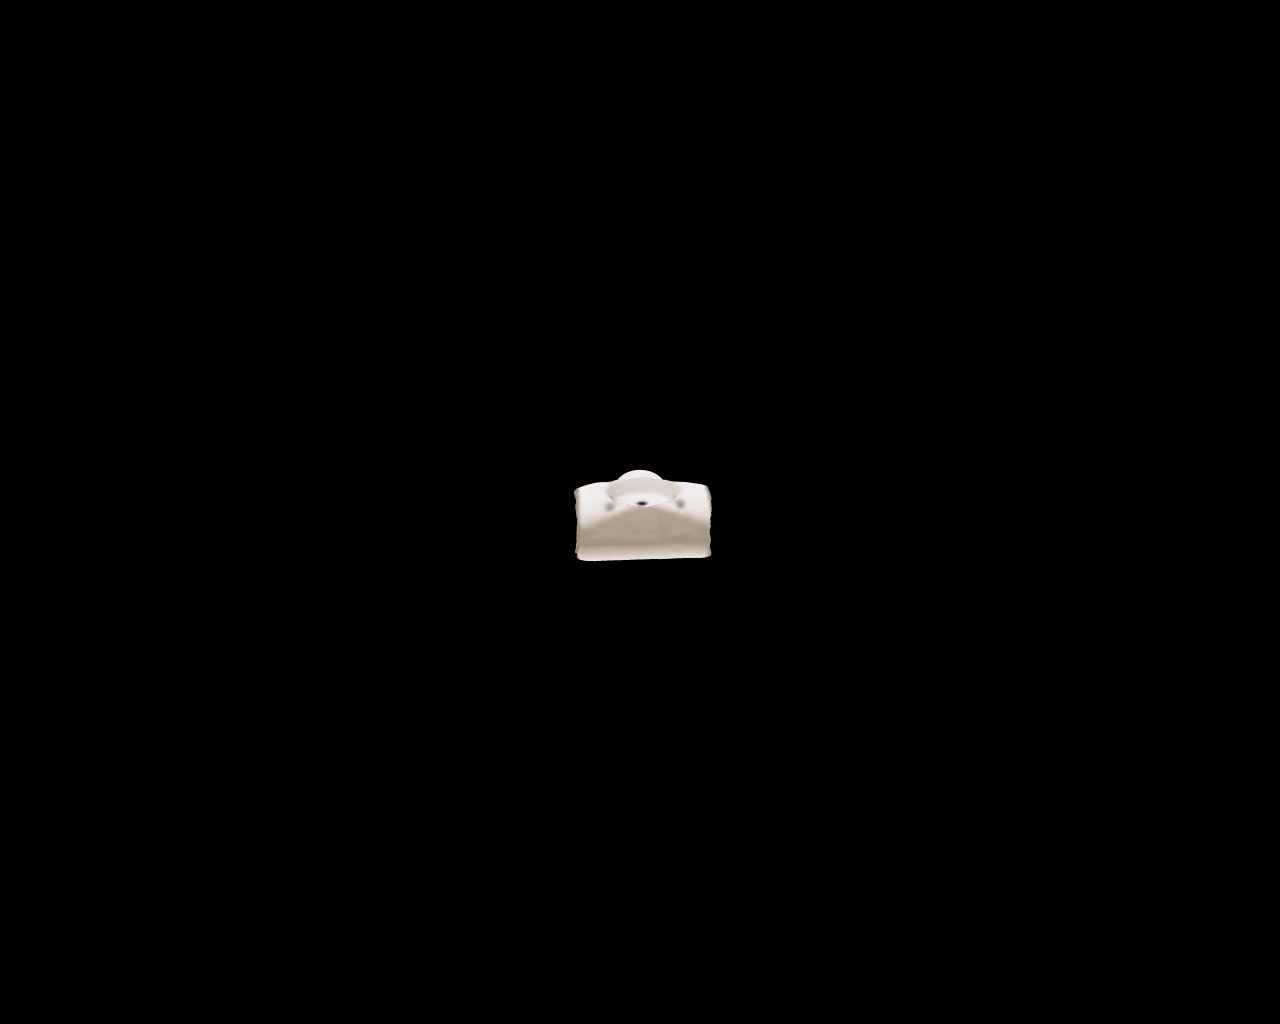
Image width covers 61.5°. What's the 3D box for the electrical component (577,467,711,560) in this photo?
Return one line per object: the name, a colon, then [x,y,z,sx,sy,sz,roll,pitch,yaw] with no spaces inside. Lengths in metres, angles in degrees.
electrical component: [0.001,-0.003,0.650,0.077,0.044,0.079,-1,28,-2]
